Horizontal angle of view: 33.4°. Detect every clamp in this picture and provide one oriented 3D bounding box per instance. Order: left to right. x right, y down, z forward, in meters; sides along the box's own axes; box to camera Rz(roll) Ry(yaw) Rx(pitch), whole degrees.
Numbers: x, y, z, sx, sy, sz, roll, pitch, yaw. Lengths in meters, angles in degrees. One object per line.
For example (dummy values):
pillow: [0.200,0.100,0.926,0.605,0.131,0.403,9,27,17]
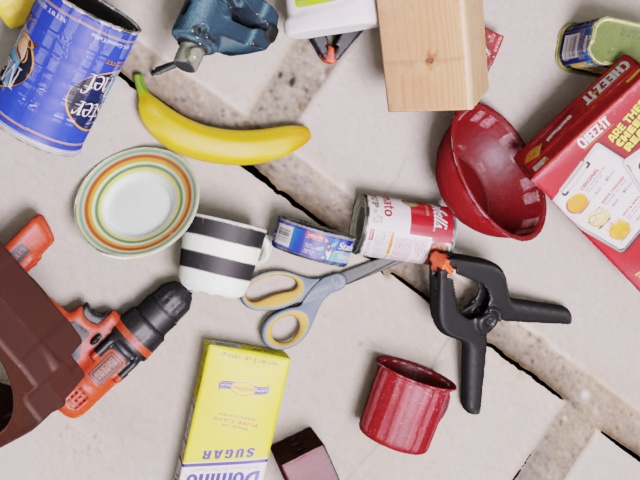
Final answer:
clamp: [0.007,-0.276,1.128,0.120,0.039,0.171,13,93,-2]
clamp: [0.173,0.092,1.168,0.164,0.036,0.209,-50,125,-1]

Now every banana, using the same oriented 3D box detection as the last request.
banana: [-0.109,-0.114,1.121,0.197,0.037,0.069,17,93,-12]

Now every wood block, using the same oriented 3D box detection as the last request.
wood block: [0.110,-0.239,1.062,0.091,0.090,0.206,1,112,20]

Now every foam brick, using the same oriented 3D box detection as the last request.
foam brick: [-0.016,0.244,1.155,0.053,0.078,0.051,-25,99,-9]

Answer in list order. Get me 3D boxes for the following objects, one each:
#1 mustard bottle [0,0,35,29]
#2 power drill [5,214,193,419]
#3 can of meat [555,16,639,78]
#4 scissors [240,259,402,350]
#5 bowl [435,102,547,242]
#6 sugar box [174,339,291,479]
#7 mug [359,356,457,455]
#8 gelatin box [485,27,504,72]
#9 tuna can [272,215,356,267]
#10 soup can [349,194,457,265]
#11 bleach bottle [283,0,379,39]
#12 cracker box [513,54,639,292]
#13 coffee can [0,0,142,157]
mustard bottle: [-0.252,-0.297,1.064,0.191,0.058,0.096,-33,105,-6]
power drill: [-0.250,0.064,1.102,0.184,0.057,0.187,-44,101,-7]
can of meat: [0.323,-0.209,1.171,0.102,0.084,0.057,9,94,-11]
scissors: [0.013,0.066,1.170,0.201,0.016,0.096,-5,90,-12]
bowl: [0.174,-0.064,1.147,0.161,0.055,0.162,26,50,-36]
sugar box: [-0.096,0.201,1.151,0.093,0.048,0.176,11,92,-12]
mug: [0.100,0.183,1.173,0.117,0.093,0.081,12,100,-48]
gelatin box: [0.150,-0.196,1.166,0.073,0.030,0.089,22,91,-12]
tuna can: [-0.007,0.001,1.127,0.086,0.086,0.034,15,94,-12]
soup can: [0.089,-0.010,1.154,0.102,0.068,0.068,9,94,-11]
bleach bottle: [0.000,-0.335,1.069,0.103,0.068,0.251,-6,94,13]
cracker box: [0.340,-0.069,1.157,0.164,0.072,0.213,-44,117,12]
coffee can: [-0.251,-0.167,1.038,0.102,0.103,0.140,27,105,-12]
